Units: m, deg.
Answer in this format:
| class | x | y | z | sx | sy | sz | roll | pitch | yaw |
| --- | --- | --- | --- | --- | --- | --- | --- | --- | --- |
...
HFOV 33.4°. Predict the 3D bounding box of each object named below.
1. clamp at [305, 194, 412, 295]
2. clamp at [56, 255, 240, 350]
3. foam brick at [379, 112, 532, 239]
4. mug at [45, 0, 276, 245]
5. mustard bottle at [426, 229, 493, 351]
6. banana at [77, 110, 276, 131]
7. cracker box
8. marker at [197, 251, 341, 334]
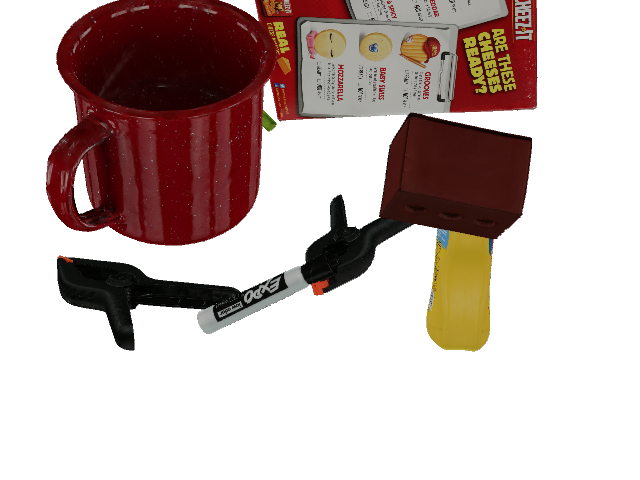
| class | x | y | z | sx | sy | sz | roll | pitch | yaw |
| --- | --- | --- | --- | --- | --- | --- | --- | --- | --- |
| clamp | 0.044 | 0.000 | 1.216 | 0.120 | 0.039 | 0.171 | -5 | 36 | 28 |
| clamp | -0.209 | 0.058 | 1.105 | 0.210 | 0.036 | 0.164 | 15 | 20 | 29 |
| foam brick | 0.081 | -0.038 | 0.646 | 0.078 | 0.051 | 0.053 | 11 | -19 | -7 |
| mug | -0.074 | -0.045 | 0.474 | 0.093 | 0.081 | 0.117 | 27 | 49 | 22 |
| mustard bottle | 0.129 | -0.005 | 0.955 | 0.058 | 0.192 | 0.096 | 3 | 18 | 4 |
| banana | -0.138 | -0.137 | 1.014 | 0.197 | 0.070 | 0.037 | -4 | -40 | -27 |
| cracker box | 0.060 | -0.182 | 0.840 | 0.214 | 0.164 | 0.072 | -2 | 41 | 10 |
| marker | -0.038 | 0.039 | 0.798 | 0.121 | 0.020 | 0.020 | -26 | -9 | 19 |
